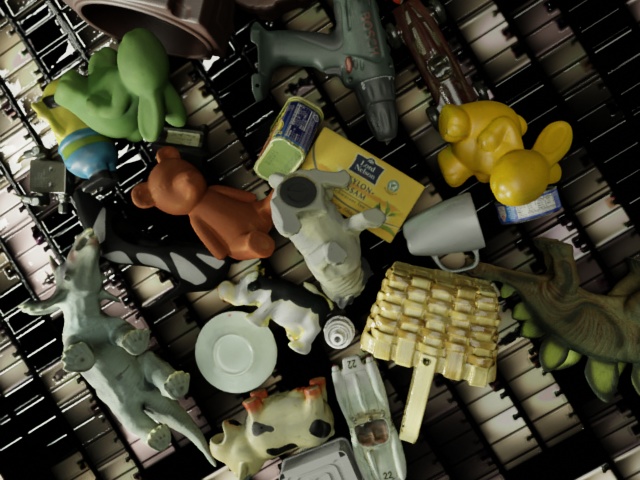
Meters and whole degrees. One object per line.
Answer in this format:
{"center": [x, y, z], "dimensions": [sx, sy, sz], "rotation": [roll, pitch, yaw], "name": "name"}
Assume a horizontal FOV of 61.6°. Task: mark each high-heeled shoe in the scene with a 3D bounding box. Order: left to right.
{"center": [-0.253, -0.012, 0.817], "dimensions": [0.145, 0.086, 0.248], "rotation": [-39, 94, 3], "name": "high-heeled shoe"}

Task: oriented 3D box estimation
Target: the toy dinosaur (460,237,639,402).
{"center": [0.426, 0.123, 0.753], "dimensions": [0.472, 0.105, 0.198], "rotation": [18, 102, 13], "name": "toy dinosaur"}

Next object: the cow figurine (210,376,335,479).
{"center": [-0.073, 0.292, 0.816], "dimensions": [0.195, 0.085, 0.127], "rotation": [-15, 85, 5], "name": "cow figurine"}

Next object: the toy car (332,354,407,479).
{"center": [0.075, 0.271, 0.811], "dimensions": [0.074, 0.056, 0.201], "rotation": [-17, 92, 6], "name": "toy car"}

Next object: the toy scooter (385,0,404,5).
{"center": [0.089, -0.400, 0.753], "dimensions": [0.184, 0.075, 0.135], "rotation": [21, 72, -1], "name": "toy scooter"}

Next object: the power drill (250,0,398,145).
{"center": [0.004, -0.247, 0.780], "dimensions": [0.207, 0.086, 0.232], "rotation": [-4, 91, 9], "name": "power drill"}

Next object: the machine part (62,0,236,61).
{"center": [-0.229, -0.322, 0.734], "dimensions": [0.202, 0.201, 0.087], "rotation": [14, 91, 4], "name": "machine part"}

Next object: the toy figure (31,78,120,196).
{"center": [-0.359, -0.160, 0.818], "dimensions": [0.089, 0.082, 0.180], "rotation": [-29, 82, -13], "name": "toy figure"}

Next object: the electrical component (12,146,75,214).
{"center": [-0.433, -0.096, 0.844], "dimensions": [0.078, 0.045, 0.102], "rotation": [10, 94, 6], "name": "electrical component"}

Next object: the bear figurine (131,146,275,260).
{"center": [-0.152, -0.057, 0.764], "dimensions": [0.195, 0.132, 0.120], "rotation": [39, 58, -20], "name": "bear figurine"}

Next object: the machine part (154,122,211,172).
{"center": [-0.214, -0.111, 0.828], "dimensions": [0.084, 0.039, 0.138], "rotation": [4, 91, -3], "name": "machine part"}

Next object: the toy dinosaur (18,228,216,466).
{"center": [-0.298, 0.185, 0.800], "dimensions": [0.131, 0.192, 0.404], "rotation": [-35, 121, -26], "name": "toy dinosaur"}

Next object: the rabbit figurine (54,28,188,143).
{"center": [-0.265, -0.210, 0.748], "dimensions": [0.170, 0.121, 0.159], "rotation": [-27, 105, 43], "name": "rabbit figurine"}

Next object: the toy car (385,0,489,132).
{"center": [0.168, -0.256, 0.779], "dimensions": [0.089, 0.053, 0.202], "rotation": [-26, 92, 9], "name": "toy car"}

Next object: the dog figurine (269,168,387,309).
{"center": [-0.003, 0.001, 0.753], "dimensions": [0.121, 0.190, 0.172], "rotation": [-32, 70, -18], "name": "dog figurine"}

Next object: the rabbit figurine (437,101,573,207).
{"center": [0.250, -0.103, 0.718], "dimensions": [0.162, 0.173, 0.121], "rotation": [-4, 128, -7], "name": "rabbit figurine"}

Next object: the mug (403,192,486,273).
{"center": [0.180, -0.005, 0.782], "dimensions": [0.107, 0.081, 0.109], "rotation": [-14, 102, 16], "name": "mug"}

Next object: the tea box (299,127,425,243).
{"center": [0.056, -0.080, 0.789], "dimensions": [0.170, 0.068, 0.098], "rotation": [30, 96, 4], "name": "tea box"}

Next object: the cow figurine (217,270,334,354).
{"center": [-0.068, 0.089, 0.809], "dimensions": [0.167, 0.068, 0.098], "rotation": [32, 90, -1], "name": "cow figurine"}

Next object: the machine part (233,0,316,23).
{"center": [-0.070, -0.416, 0.790], "dimensions": [0.179, 0.056, 0.179], "rotation": [0, 92, 5], "name": "machine part"}
